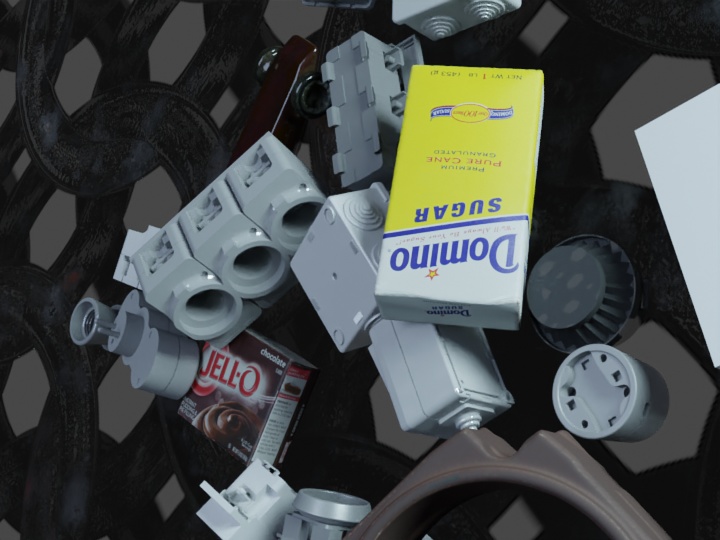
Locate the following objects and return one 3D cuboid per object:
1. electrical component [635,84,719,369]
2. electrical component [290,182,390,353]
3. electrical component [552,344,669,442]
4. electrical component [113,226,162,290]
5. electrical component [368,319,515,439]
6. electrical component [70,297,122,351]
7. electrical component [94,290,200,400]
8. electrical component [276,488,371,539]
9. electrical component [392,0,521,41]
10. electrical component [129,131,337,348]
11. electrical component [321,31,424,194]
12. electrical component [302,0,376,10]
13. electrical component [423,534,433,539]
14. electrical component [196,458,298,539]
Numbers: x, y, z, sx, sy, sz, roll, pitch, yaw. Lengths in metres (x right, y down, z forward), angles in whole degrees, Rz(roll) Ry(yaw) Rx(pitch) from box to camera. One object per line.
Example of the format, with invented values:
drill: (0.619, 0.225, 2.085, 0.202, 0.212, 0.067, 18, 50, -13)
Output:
electrical component: (0.224, -0.026, 0.589, 0.089, 0.062, 0.150, -30, 58, 34)
electrical component: (0.000, 0.000, 0.768, 0.099, 0.048, 0.099, 59, 141, 22)
electrical component: (0.150, 0.075, 0.637, 0.055, 0.047, 0.055, -15, 67, 40)
electrical component: (-0.171, -0.005, 0.962, 0.089, 0.050, 0.055, 17, 89, 45)
electrical component: (0.053, 0.072, 0.719, 0.061, 0.062, 0.096, -38, 54, 29)
electrical component: (-0.234, 0.053, 1.000, 0.045, 0.055, 0.045, -15, 67, 40)
electrical component: (-0.191, 0.057, 0.919, 0.052, 0.074, 0.138, -64, 29, 10)
electrical component: (-0.023, 0.188, 0.758, 0.078, 0.058, 0.057, 8, 85, 45)
electrical component: (0.073, -0.228, 0.804, 0.100, 0.048, 0.099, -13, 69, 40)
electrical component: (-0.089, -0.018, 0.834, 0.150, 0.089, 0.061, -41, 43, 9)
electrical component: (0.013, -0.114, 0.814, 0.079, 0.063, 0.121, -25, 61, 36)
electrical component: (-0.021, -0.271, 0.906, 0.100, 0.048, 0.099, 17, 89, 44)
electrical component: (0.038, 0.210, 0.695, 0.089, 0.056, 0.050, 33, 100, 44)
electrical component: (-0.078, 0.179, 0.802, 0.063, 0.081, 0.042, -47, 44, -15)
